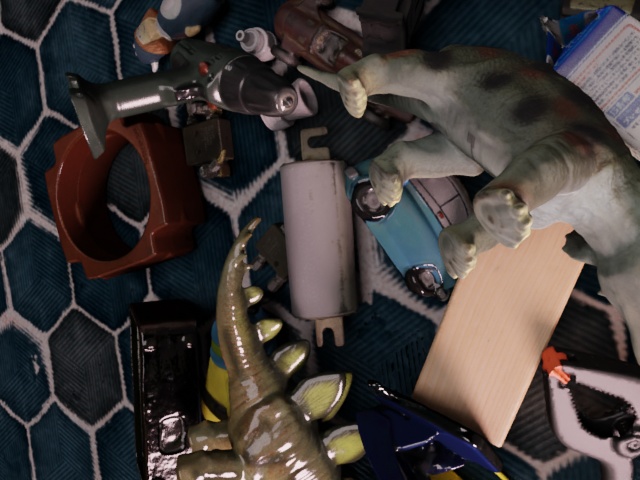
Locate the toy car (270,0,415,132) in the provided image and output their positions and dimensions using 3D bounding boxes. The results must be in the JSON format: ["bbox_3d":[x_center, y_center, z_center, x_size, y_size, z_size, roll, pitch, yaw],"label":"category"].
[{"bbox_3d":[0.027,-0.197,0.579,0.202,0.053,0.089,42,108,20],"label":"toy car"}]

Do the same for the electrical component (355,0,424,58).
[{"bbox_3d":[0.074,-0.236,0.513,0.048,0.074,0.119,16,72,15],"label":"electrical component"}]

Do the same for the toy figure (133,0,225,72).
[{"bbox_3d":[-0.189,-0.276,0.684,0.154,0.057,0.064,-24,45,29],"label":"toy figure"}]

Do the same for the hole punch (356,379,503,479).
[{"bbox_3d":[0.089,0.202,0.493,0.116,0.142,0.092,22,74,42],"label":"hole punch"}]

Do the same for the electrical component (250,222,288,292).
[{"bbox_3d":[-0.044,0.015,0.650,0.063,0.021,0.094,48,112,16],"label":"electrical component"}]

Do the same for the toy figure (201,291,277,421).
[{"bbox_3d":[-0.099,0.148,0.658,0.089,0.082,0.180,21,112,44],"label":"toy figure"}]

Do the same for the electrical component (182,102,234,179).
[{"bbox_3d":[-0.142,-0.128,0.676,0.078,0.045,0.102,0,95,26],"label":"electrical component"}]

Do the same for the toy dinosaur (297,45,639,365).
[{"bbox_3d":[0.144,-0.084,0.421,0.405,0.192,0.131,57,161,35],"label":"toy dinosaur"}]

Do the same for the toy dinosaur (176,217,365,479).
[{"bbox_3d":[-0.044,0.210,0.572,0.199,0.105,0.470,-21,112,-4],"label":"toy dinosaur"}]

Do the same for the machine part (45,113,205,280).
[{"bbox_3d":[-0.262,-0.059,0.723,0.201,0.087,0.201,-18,84,27],"label":"machine part"}]

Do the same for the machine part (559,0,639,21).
[{"bbox_3d":[0.240,-0.239,0.434,0.084,0.138,0.039,20,59,29],"label":"machine part"}]

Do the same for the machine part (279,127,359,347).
[{"bbox_3d":[-0.001,-0.002,0.595,0.079,0.079,0.243,-4,93,28],"label":"machine part"}]

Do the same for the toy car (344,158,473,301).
[{"bbox_3d":[0.098,-0.025,0.530,0.103,0.109,0.161,-37,86,8],"label":"toy car"}]

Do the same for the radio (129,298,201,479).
[{"bbox_3d":[-0.198,0.198,0.684,0.131,0.073,0.229,-172,78,-66],"label":"radio"}]

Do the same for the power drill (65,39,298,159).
[{"bbox_3d":[-0.158,-0.159,0.579,0.232,0.207,0.085,46,157,48],"label":"power drill"}]
